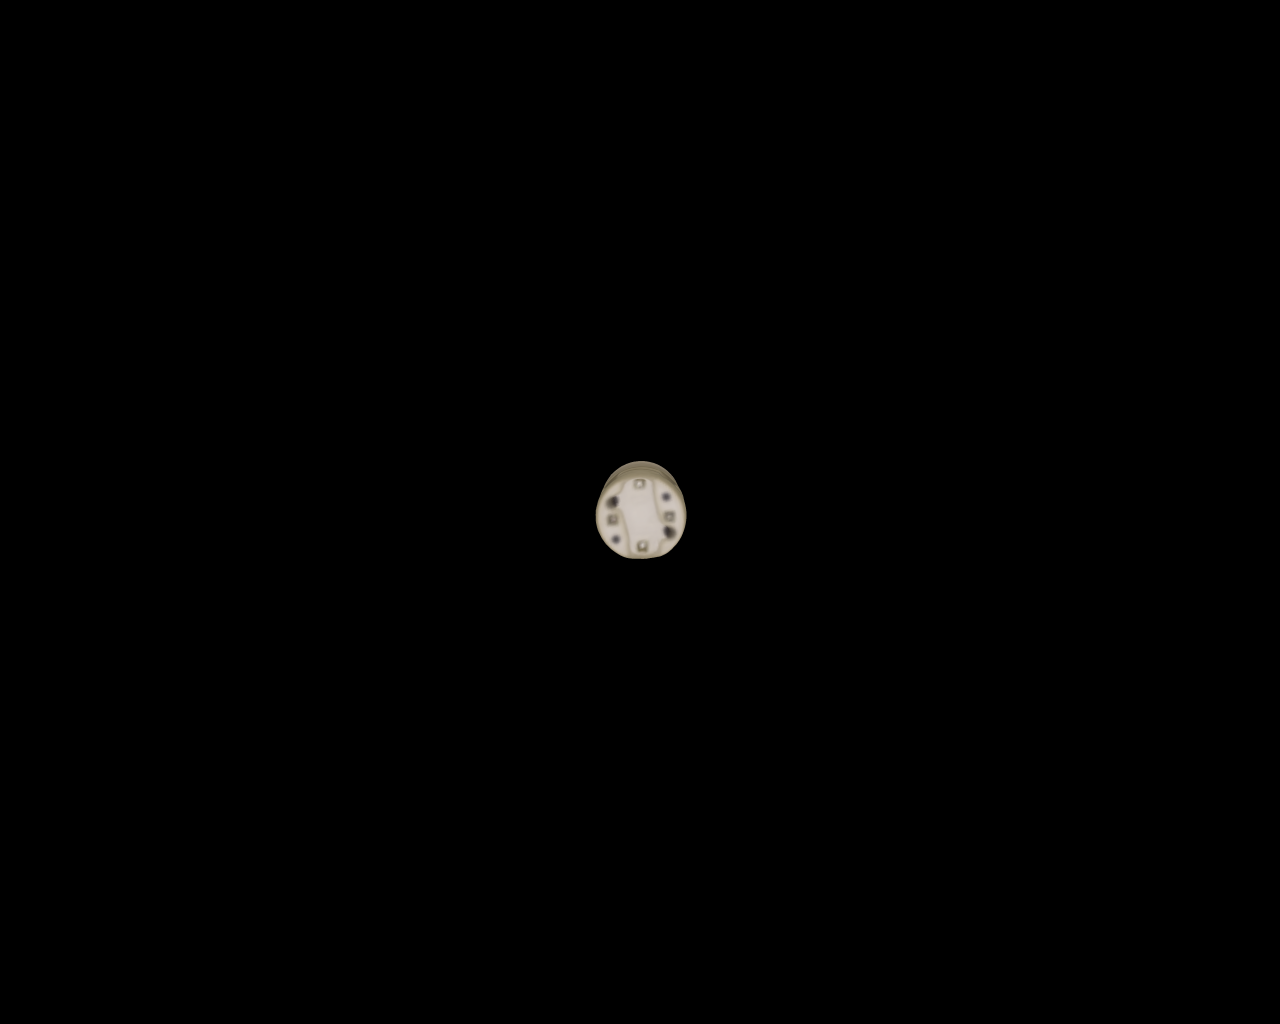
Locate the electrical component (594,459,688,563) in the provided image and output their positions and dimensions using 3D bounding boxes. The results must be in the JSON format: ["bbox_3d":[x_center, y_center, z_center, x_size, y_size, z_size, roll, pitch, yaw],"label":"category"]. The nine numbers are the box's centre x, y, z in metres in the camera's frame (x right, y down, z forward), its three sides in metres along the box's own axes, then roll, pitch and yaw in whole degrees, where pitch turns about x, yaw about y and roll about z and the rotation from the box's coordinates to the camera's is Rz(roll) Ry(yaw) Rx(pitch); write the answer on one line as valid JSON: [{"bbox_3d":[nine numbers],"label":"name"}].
[{"bbox_3d":[0.001,-0.003,0.650,0.055,0.055,0.047,0,16,0],"label":"electrical component"}]
